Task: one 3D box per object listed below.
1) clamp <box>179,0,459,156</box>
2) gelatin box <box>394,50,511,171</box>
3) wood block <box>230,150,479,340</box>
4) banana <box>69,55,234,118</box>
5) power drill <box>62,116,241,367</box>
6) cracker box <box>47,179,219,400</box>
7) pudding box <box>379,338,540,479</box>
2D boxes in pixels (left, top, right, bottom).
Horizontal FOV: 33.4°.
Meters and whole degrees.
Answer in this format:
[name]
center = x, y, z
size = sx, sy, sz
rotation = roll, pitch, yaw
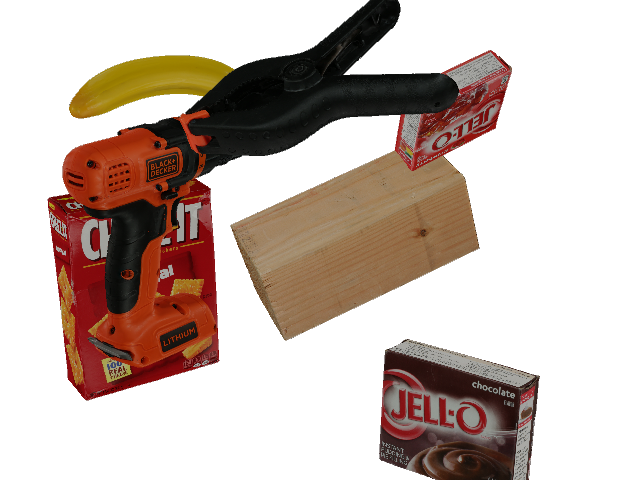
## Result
[clamp]
center = -0.001, -0.092, 0.672
size = 0.171, 0.039, 0.120
rotation = -29, 39, -7
[gelatin box]
center = 0.105, -0.103, 0.849
size = 0.089, 0.030, 0.073
rotation = -27, -28, -19
[wood block]
center = 0.033, -0.003, 1.006
size = 0.206, 0.091, 0.090
rotation = -24, 37, -8
[banana]
center = -0.148, -0.148, 1.024
size = 0.197, 0.070, 0.037
rotation = -4, -40, -28
[power drill]
center = -0.123, -0.006, 0.860
size = 0.057, 0.188, 0.184
rotation = 16, 25, 37
[cracker box]
center = -0.197, 0.049, 1.158
size = 0.163, 0.214, 0.072
rotation = -13, 24, -29
[pudding box]
center = 0.099, 0.129, 0.778
size = 0.114, 0.090, 0.039
rotation = 12, 19, 31
